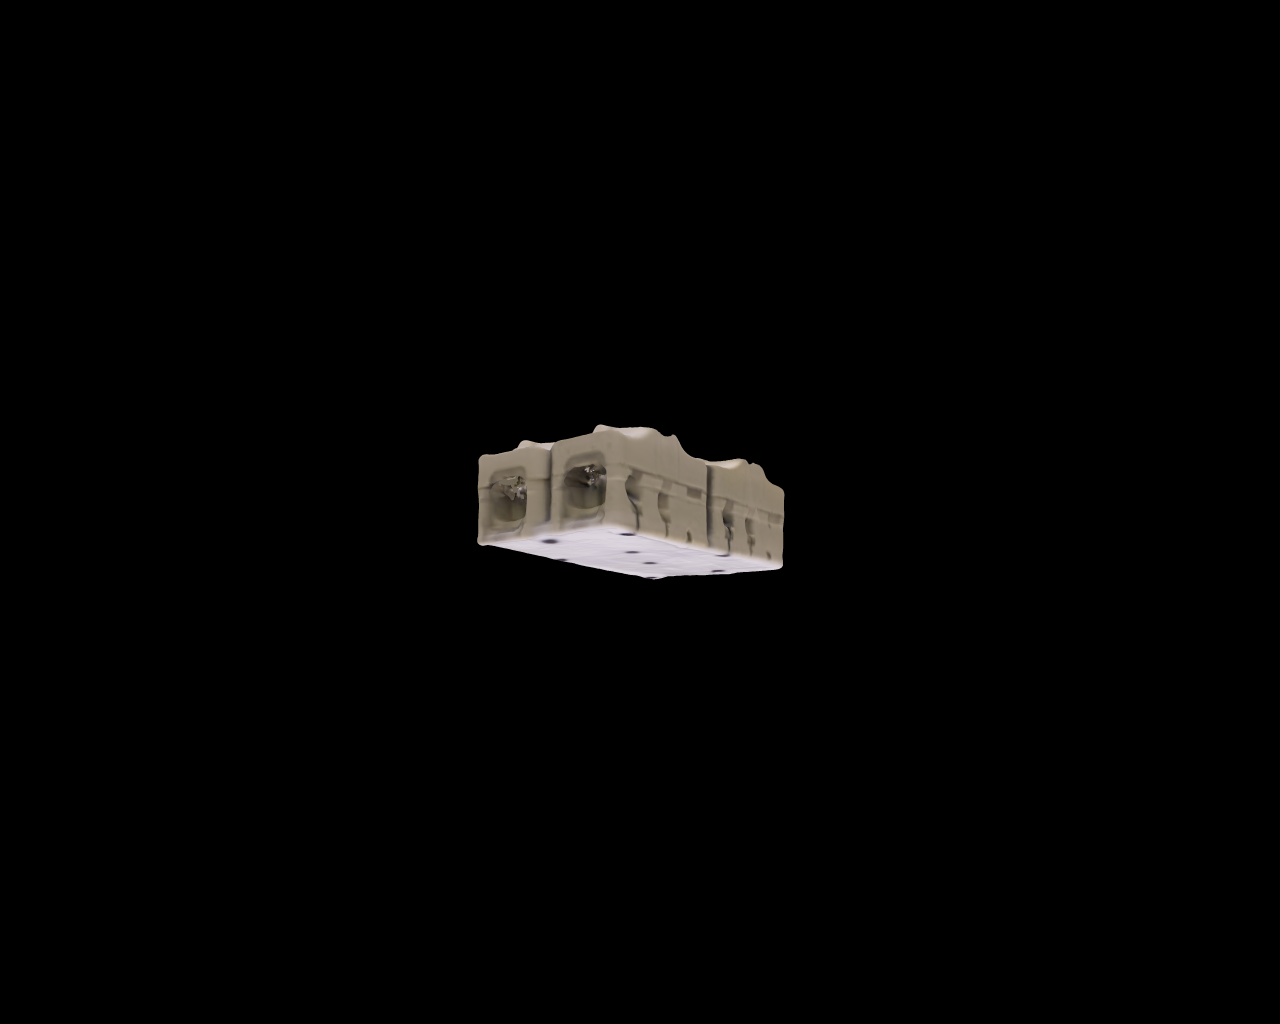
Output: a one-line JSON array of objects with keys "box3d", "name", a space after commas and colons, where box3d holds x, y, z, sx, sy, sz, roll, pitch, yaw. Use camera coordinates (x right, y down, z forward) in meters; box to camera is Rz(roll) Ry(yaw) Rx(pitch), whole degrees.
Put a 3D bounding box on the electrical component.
[{"box3d": [0.001, -0.003, 0.650, 0.105, 0.060, 0.186, -8, -14, 35], "name": "electrical component"}]
